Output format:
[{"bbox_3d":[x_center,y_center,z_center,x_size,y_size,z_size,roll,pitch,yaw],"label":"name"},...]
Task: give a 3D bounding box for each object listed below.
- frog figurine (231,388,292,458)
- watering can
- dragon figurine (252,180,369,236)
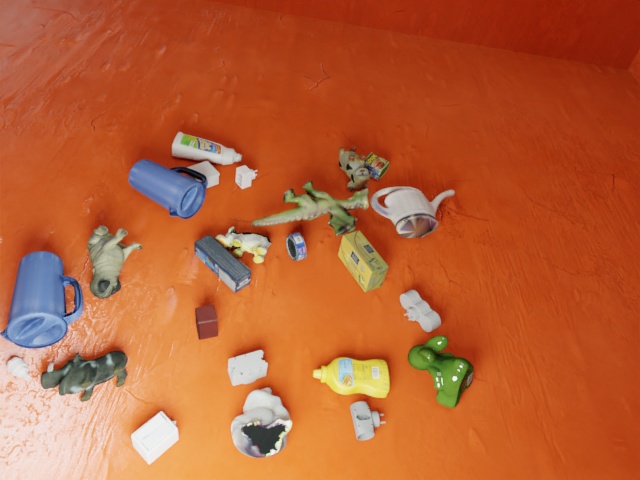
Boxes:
[{"bbox_3d":[-0.139,0.419,1.191,0.138,0.121,0.160,-16,13,-16],"label":"frog figurine"},{"bbox_3d":[0.354,-0.113,1.821,0.348,0.101,0.230,-3,46,-15],"label":"watering can"},{"bbox_3d":[0.005,-0.084,1.670,0.245,0.119,0.416,26,43,36],"label":"dragon figurine"}]
